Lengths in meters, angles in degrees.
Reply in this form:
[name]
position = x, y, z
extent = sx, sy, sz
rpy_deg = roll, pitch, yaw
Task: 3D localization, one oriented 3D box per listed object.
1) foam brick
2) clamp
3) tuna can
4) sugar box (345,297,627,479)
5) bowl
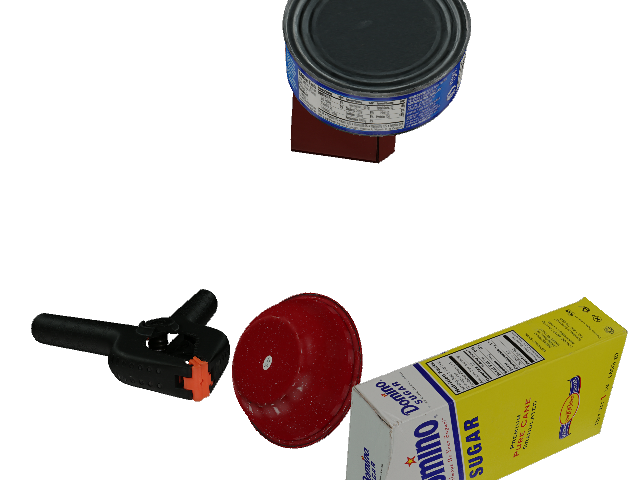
[foam brick]
position = 0.020, -0.098, 0.883
extent = 0.078, 0.051, 0.053
rpy_deg = 10, 20, 18
[clamp]
position = -0.123, 0.080, 0.863
extent = 0.164, 0.036, 0.210
rpy_deg = -11, 16, -31
[tuna can]
position = 0.026, -0.091, 0.497
extent = 0.086, 0.086, 0.034
rpy_deg = 0, -32, 1
[sugar box]
position = 0.101, 0.105, 0.649
extent = 0.176, 0.093, 0.048
rpy_deg = -20, 41, -27
[bowl]
position = -0.037, 0.126, 1.078
extent = 0.162, 0.162, 0.055
rpy_deg = 0, -15, 40
